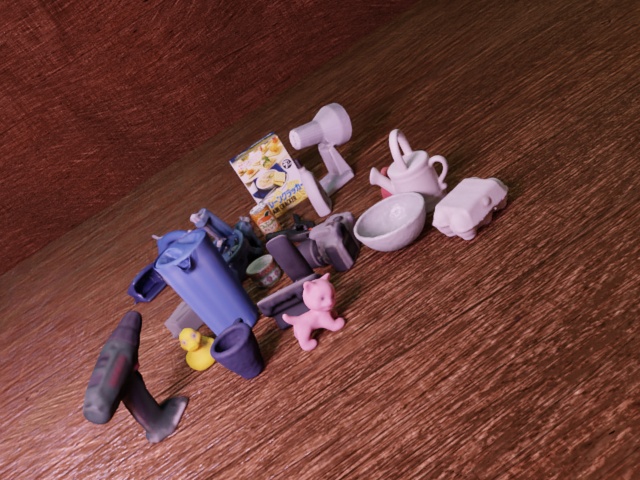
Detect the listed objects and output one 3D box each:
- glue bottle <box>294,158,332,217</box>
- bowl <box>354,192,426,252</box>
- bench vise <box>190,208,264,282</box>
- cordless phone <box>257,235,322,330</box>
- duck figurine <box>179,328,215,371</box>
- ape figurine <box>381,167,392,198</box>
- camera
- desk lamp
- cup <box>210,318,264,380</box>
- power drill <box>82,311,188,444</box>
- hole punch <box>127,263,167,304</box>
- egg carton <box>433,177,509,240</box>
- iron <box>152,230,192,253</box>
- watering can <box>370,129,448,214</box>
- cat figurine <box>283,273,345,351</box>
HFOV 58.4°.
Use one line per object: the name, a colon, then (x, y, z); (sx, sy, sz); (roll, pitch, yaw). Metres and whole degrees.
glue bottle: (-0.023, -0.149, 1.552); (0.037, 0.173, 0.078); (-24, 26, 17)
bowl: (0.162, -0.027, 1.232); (0.167, 0.075, 0.167); (-26, 26, 14)
bench vise: (-0.255, -0.009, 1.509); (0.121, 0.220, 0.207); (-26, 26, 14)
cordless phone: (-0.078, 0.080, 1.183); (0.147, 0.185, 0.094); (-29, 25, 7)
duck figurine: (-0.275, 0.228, 1.258); (0.077, 0.086, 0.104); (-36, 25, -7)
ape figurine: (0.177, -0.136, 1.393); (0.078, 0.092, 0.075); (-45, 27, -24)
camera: (0.012, 0.005, 1.317); (0.136, 0.101, 0.143); (-18, 28, 28)
desk lamp: (0.016, -0.264, 1.669); (0.203, 0.214, 0.117); (-43, 27, -21)
cup: (-0.151, 0.217, 1.125); (0.091, 0.095, 0.117); (-24, 26, 17)
power drill: (-0.353, 0.279, 1.110); (0.075, 0.209, 0.229); (-21, 27, 24)
hole punch: (-0.534, 0.130, 1.734); (0.100, 0.091, 0.109); (-6, 36, 44)
egg carton: (0.302, -0.066, 1.147); (0.150, 0.069, 0.107); (-42, 26, -20)
iron: (-0.390, 0.022, 1.704); (0.257, 0.142, 0.119); (-12, 32, 38)
watering can: (0.195, -0.155, 1.284); (0.172, 0.194, 0.101); (-27, 25, 11)
cat figurine: (-0.013, 0.128, 1.099); (0.128, 0.118, 0.067); (-36, 25, -8)
